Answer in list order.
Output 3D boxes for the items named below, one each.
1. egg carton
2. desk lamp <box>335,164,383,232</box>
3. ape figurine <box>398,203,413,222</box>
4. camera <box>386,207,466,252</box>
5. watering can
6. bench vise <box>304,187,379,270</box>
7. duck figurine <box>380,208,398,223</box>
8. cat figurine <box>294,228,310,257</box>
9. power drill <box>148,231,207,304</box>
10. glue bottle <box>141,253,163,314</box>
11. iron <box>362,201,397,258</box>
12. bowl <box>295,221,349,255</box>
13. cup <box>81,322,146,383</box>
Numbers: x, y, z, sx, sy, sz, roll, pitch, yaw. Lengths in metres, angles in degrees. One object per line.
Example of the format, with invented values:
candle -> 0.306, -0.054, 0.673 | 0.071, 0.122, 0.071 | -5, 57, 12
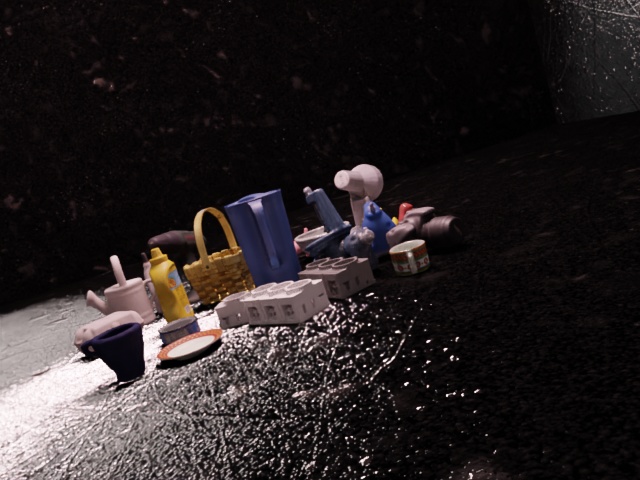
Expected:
egg carton -> -0.494, 0.219, 1.347 | 0.107, 0.069, 0.151 | -9, 12, 47
desk lamp -> 0.125, -0.127, 1.812 | 0.117, 0.213, 0.204 | -12, 10, 33
ape figurine -> 0.237, -0.054, 1.521 | 0.076, 0.092, 0.078 | -14, 9, 22
camera -> 0.238, -0.019, 1.265 | 0.143, 0.101, 0.136 | -24, 11, -37
watering can -> -0.515, 0.137, 1.493 | 0.173, 0.194, 0.100 | -25, 11, -39
bench vise -> 0.044, -0.027, 1.304 | 0.206, 0.220, 0.122 | -12, 10, 35
duck figurine -> 0.174, -0.053, 1.665 | 0.104, 0.086, 0.077 | -16, 9, 12
cat figurine -> -0.088, 0.005, 1.726 | 0.128, 0.118, 0.067 | -18, 9, -3
power drill -> -0.376, 0.069, 1.597 | 0.075, 0.208, 0.230 | -15, 9, 19
glue bottle -> -0.458, 0.117, 1.578 | 0.037, 0.173, 0.078 | -21, 9, -23
iron -> 0.139, -0.037, 1.448 | 0.118, 0.141, 0.258 | -17, 8, 2
bowl -> 0.015, 0.006, 1.654 | 0.167, 0.075, 0.167 | -17, 8, 3
cup -> -0.369, 0.212, 1.042 | 0.117, 0.095, 0.092 | -17, 9, 6
